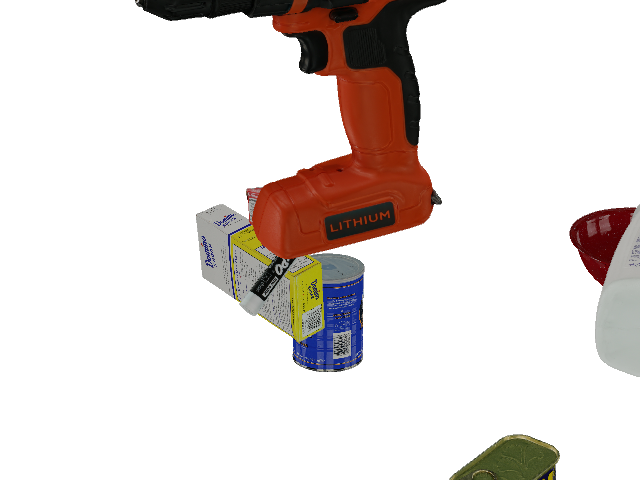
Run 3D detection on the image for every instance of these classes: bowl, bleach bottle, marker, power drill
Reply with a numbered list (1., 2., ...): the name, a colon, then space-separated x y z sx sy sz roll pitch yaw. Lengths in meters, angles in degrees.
1. bowl: 0.350 0.020 1.156 0.162 0.055 0.162 -1 26 0
2. bleach bottle: 0.253 0.016 0.722 0.103 0.068 0.250 9 22 21
3. marker: -0.033 0.018 0.997 0.020 0.121 0.020 34 -15 10
4. power drill: -0.003 -0.085 0.569 0.184 0.188 0.057 -13 36 -17

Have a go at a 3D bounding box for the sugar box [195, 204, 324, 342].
1. sugar box: -0.069 0.034 1.202 0.048 0.093 0.176 -26 40 -31

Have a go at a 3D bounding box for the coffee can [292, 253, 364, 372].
1. coffee can: 0.011 0.101 1.511 0.103 0.140 0.103 0 20 0

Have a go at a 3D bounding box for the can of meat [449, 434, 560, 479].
1. can of meat: 0.157 0.226 0.898 0.058 0.084 0.101 16 30 43

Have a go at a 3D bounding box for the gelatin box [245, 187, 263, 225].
1. gelatin box: -0.003 -0.026 0.772 0.073 0.030 0.089 -8 11 -27
